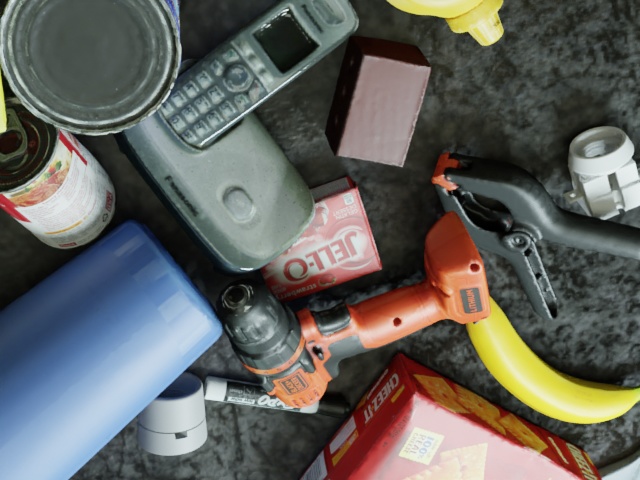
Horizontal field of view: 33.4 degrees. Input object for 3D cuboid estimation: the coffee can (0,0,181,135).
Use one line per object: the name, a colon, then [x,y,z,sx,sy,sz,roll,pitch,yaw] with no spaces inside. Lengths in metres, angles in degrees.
coffee can: [-0.138,-0.136,0.662,0.102,0.140,0.103,-3,115,-7]

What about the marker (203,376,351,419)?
marker: [-0.034,0.128,0.865,0.121,0.020,0.020,10,113,-12]

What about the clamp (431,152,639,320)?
clamp: [0.162,-0.012,0.797,0.171,0.039,0.120,39,129,-22]

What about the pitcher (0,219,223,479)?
pitcher: [-0.190,0.101,0.759,0.242,0.149,0.145,-40,124,-7]

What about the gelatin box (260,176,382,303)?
gelatin box: [-0.005,0.001,0.804,0.089,0.030,0.073,-18,116,2]

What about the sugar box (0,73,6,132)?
sugar box: [-0.237,-0.129,0.635,0.048,0.176,0.093,-12,119,-28]

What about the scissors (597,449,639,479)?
scissors: [0.275,0.183,0.934,0.096,0.016,0.202,2,114,-9]

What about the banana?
banana: [0.185,0.105,0.877,0.197,0.037,0.069,26,91,-19]

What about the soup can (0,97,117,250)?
soup can: [-0.185,-0.042,0.714,0.068,0.068,0.102,-23,155,3]

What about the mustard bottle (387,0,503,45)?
mustard bottle: [0.065,-0.207,0.697,0.096,0.058,0.191,-47,117,-16]

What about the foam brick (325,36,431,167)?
foam brick: [0.040,-0.098,0.752,0.051,0.053,0.078,10,112,-12]

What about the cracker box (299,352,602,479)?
cracker box: [0.108,0.213,0.895,0.213,0.072,0.164,30,108,-20]

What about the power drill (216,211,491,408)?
power drill: [0.027,0.048,0.778,0.187,0.057,0.184,-23,152,2]
